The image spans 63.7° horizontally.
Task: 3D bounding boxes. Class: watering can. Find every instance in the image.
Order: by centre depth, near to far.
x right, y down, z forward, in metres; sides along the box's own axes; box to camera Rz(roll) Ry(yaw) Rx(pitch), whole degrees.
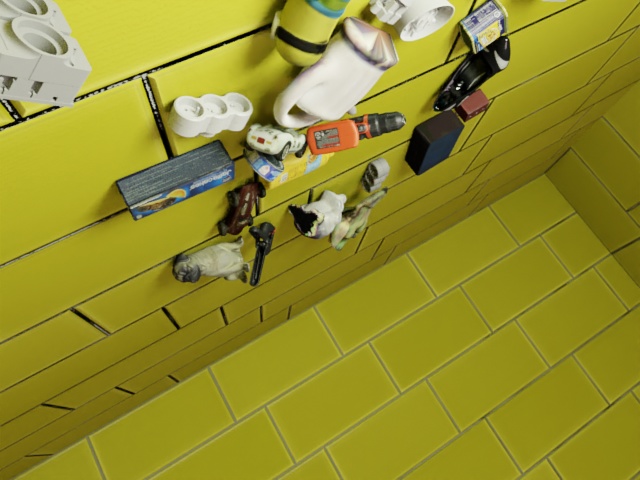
[{"bbox_3d":[0.045,-0.287,0.923,0.221,0.104,0.352,-40,175,30],"label":"watering can"}]

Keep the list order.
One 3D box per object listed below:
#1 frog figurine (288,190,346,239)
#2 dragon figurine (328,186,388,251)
[{"bbox_3d":[0.004,-0.074,1.463,0.137,0.121,0.161,-3,-165,38],"label":"frog figurine"},{"bbox_3d":[0.130,-0.087,1.597,0.417,0.122,0.239,-42,-175,-41],"label":"dragon figurine"}]
